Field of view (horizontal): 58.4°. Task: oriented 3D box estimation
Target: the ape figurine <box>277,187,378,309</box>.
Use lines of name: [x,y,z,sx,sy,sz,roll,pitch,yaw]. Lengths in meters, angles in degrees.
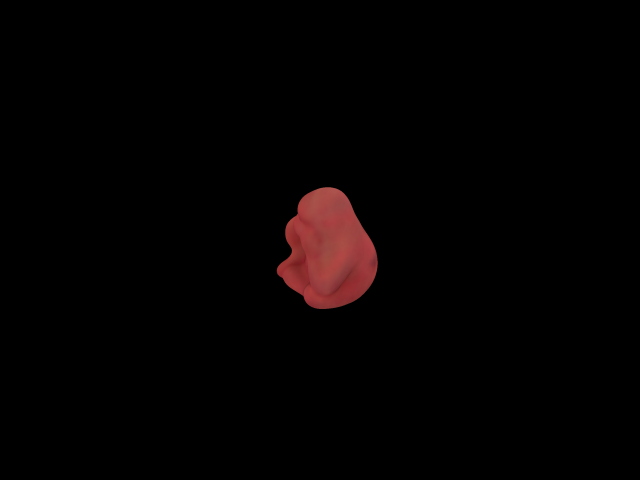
ape figurine: [0.004,0.001,0.400,0.076,0.092,0.078,2,43,2]
